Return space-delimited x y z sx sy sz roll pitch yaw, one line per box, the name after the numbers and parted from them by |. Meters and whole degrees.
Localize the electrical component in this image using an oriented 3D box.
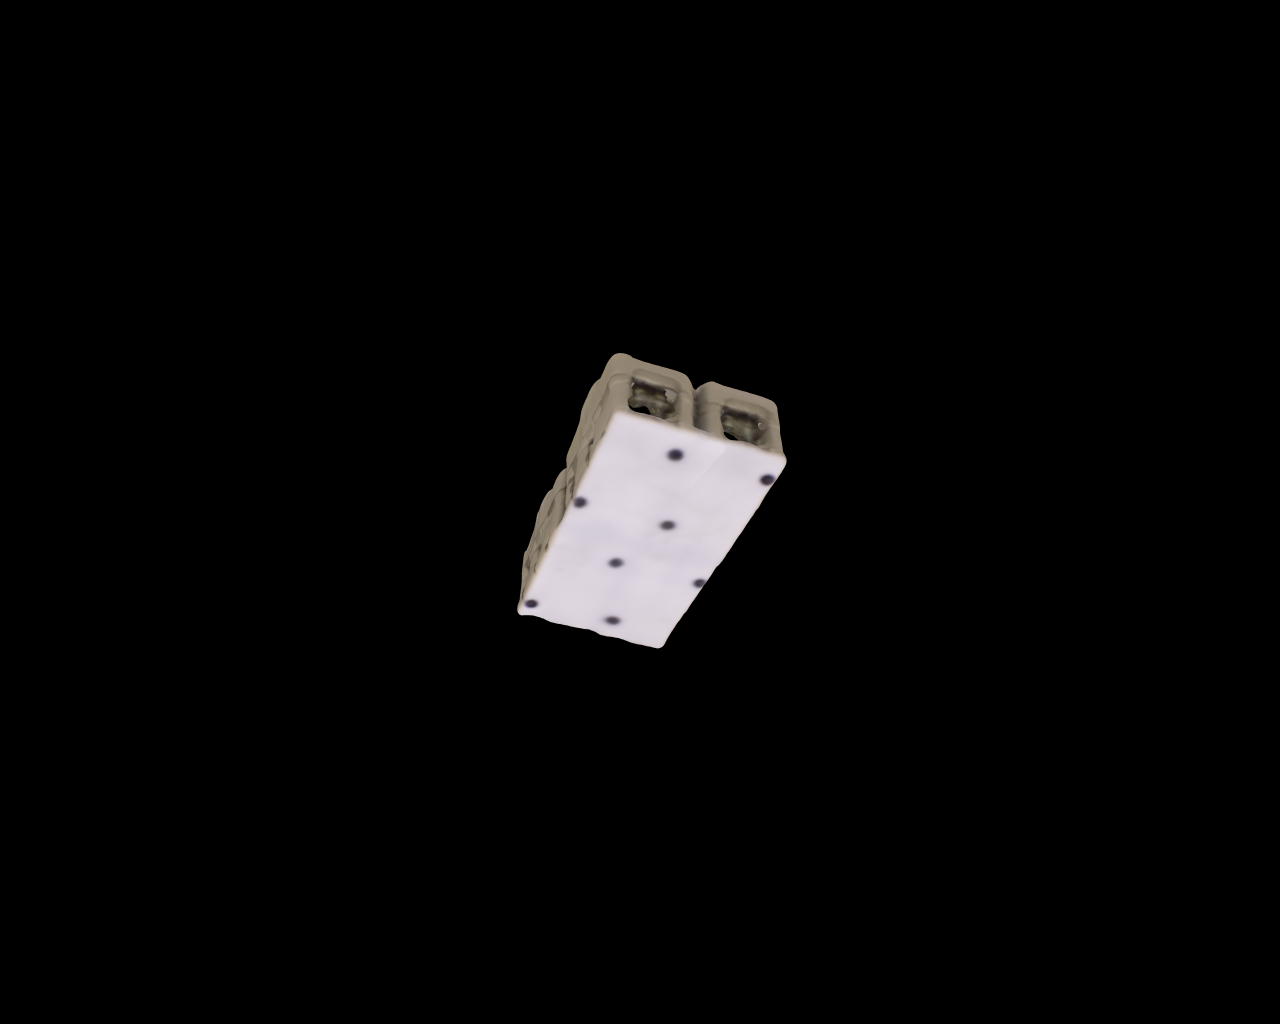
0.001 -0.003 0.650 0.105 0.060 0.186 15 -46 -15 | electrical component
